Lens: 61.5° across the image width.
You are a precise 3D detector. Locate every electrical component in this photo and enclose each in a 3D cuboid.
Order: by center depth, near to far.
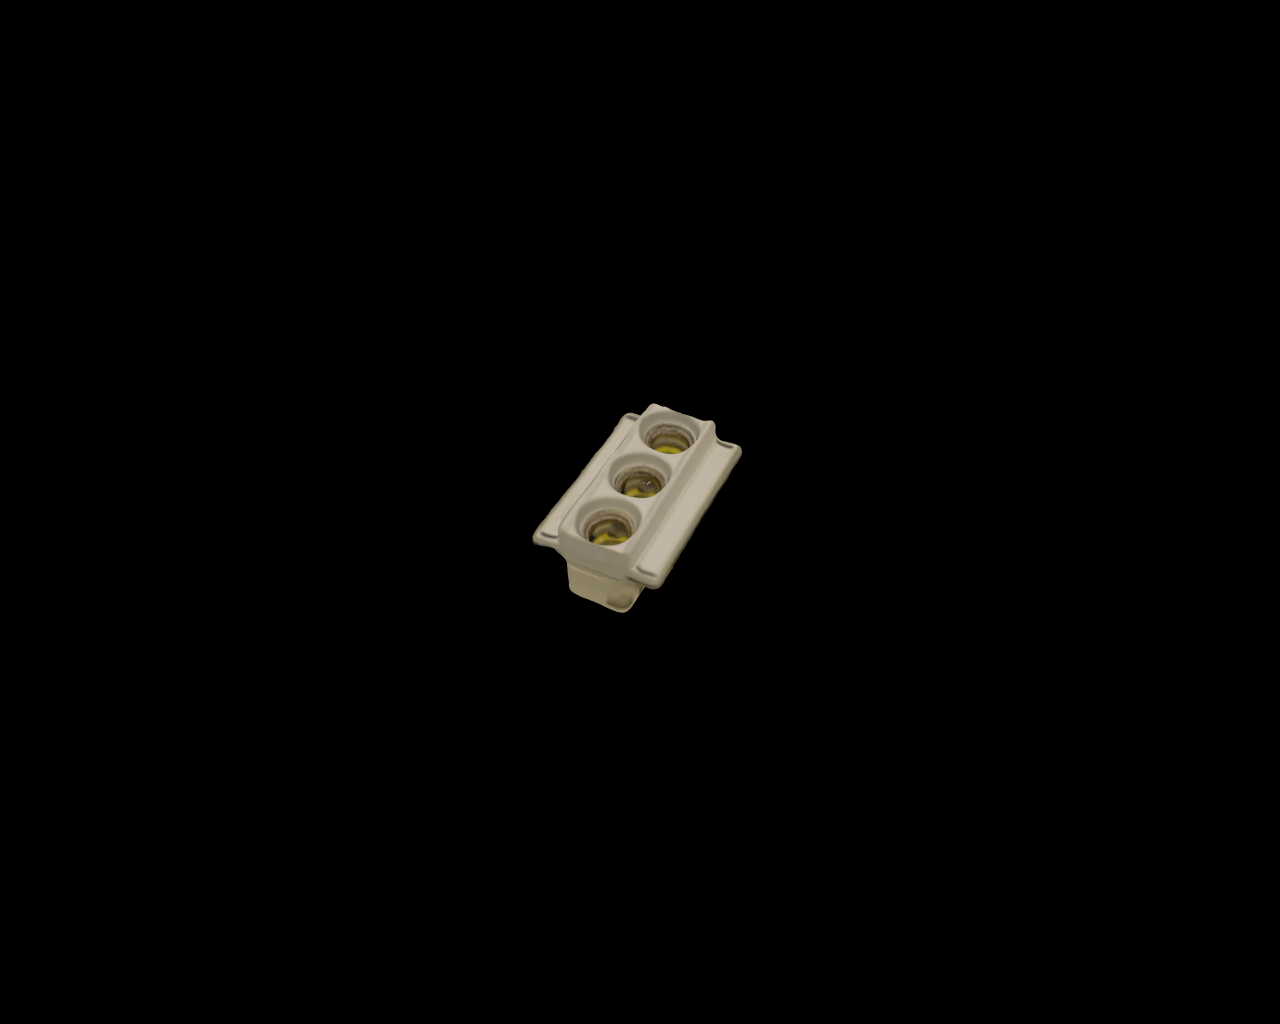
[{"bbox_3d":[0.001,-0.003,0.650,0.079,0.063,0.121,20,50,17],"label":"electrical component"}]
